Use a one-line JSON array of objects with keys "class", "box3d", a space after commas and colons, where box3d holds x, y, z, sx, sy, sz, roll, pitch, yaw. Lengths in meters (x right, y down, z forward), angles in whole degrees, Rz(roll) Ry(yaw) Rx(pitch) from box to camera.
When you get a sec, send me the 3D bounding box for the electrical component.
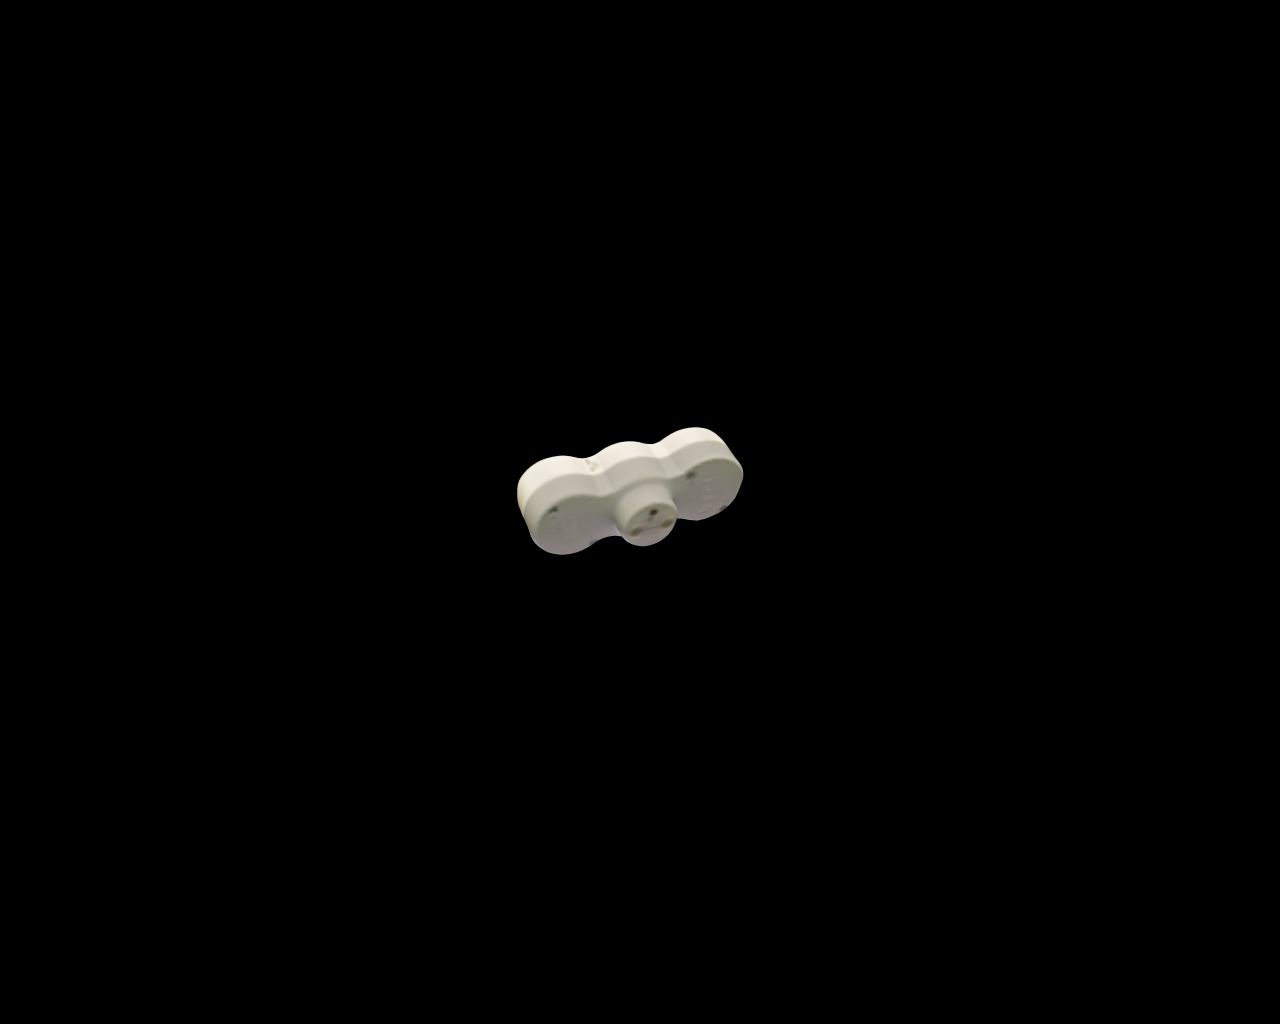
[{"class": "electrical component", "box3d": [0.001, -0.003, 0.650, 0.138, 0.052, 0.074, -14, 44, -15]}]
